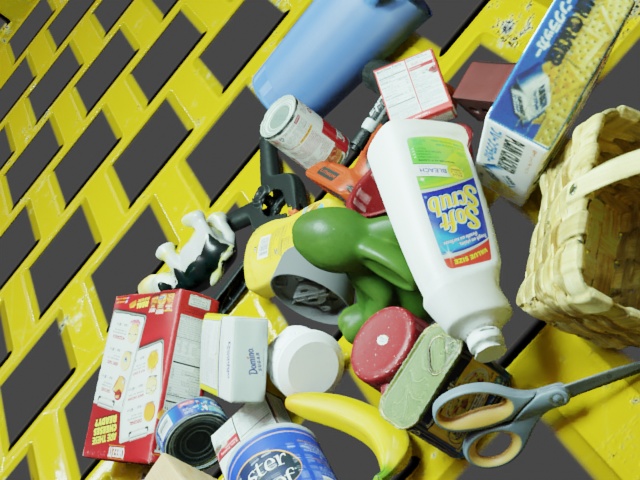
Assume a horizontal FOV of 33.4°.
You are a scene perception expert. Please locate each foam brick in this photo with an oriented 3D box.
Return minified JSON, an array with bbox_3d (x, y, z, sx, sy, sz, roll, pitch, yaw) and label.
[{"bbox_3d":[0.197,-0.162,1.177,0.078,0.053,0.051,19,76,57],"label":"foam brick"}]

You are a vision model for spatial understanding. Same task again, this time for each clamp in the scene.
[{"bbox_3d":[-0.137,0.108,1.375,0.172,0.039,0.120,-39,32,30],"label":"clamp"},{"bbox_3d":[-0.067,-0.063,1.436,0.210,0.036,0.164,16,79,58],"label":"clamp"}]

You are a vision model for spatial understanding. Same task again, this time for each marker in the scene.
[{"bbox_3d":[0.073,-0.155,1.259,0.121,0.020,0.020,-56,33,-7],"label":"marker"}]

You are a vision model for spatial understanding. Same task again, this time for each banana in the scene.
[{"bbox_3d":[0.037,0.186,1.062,0.198,0.069,0.037,25,113,59],"label":"banana"}]

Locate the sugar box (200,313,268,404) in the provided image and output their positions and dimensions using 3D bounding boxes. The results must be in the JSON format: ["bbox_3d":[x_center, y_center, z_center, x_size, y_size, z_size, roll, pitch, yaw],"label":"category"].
[{"bbox_3d":[-0.099,0.132,1.216,0.176,0.048,0.093,174,99,-71],"label":"sugar box"}]

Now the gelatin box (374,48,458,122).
[{"bbox_3d":[0.109,-0.167,1.220,0.073,0.030,0.089,-21,60,11],"label":"gelatin box"}]

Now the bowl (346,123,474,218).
[{"bbox_3d":[0.109,-0.058,1.166,0.162,0.055,0.162,-32,20,13],"label":"bowl"}]

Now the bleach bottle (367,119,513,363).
[{"bbox_3d":[0.122,0.000,0.979,0.068,0.102,0.251,119,144,-44],"label":"bleach bottle"}]

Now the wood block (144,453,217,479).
[{"bbox_3d":[-0.121,0.321,1.117,0.091,0.090,0.206,-56,32,-2],"label":"wood block"}]

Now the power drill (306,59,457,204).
[{"bbox_3d":[0.065,-0.135,1.315,0.187,0.057,0.185,-55,33,0],"label":"power drill"}]

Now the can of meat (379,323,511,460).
[{"bbox_3d":[0.117,0.141,0.979,0.102,0.083,0.058,-57,33,-4],"label":"can of meat"}]

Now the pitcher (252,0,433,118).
[{"bbox_3d":[0.026,-0.265,1.434,0.243,0.149,0.145,-45,49,21],"label":"pitcher"}]

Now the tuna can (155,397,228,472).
[{"bbox_3d":[-0.144,0.226,1.234,0.086,0.086,0.034,-51,35,5],"label":"tuna can"}]

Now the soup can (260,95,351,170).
[{"bbox_3d":[-0.019,-0.132,1.379,0.069,0.102,0.068,-33,38,31],"label":"soup can"}]

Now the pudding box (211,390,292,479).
[{"bbox_3d":[-0.068,0.230,1.176,0.090,0.039,0.113,-44,37,9],"label":"pudding box"}]

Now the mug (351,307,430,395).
[{"bbox_3d":[0.083,0.127,1.037,0.093,0.081,0.117,-23,45,40],"label":"mug"}]

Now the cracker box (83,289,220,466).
[{"bbox_3d":[-0.211,0.175,1.345,0.164,0.072,0.213,-9,67,50],"label":"cracker box"}]

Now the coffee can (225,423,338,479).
[{"bbox_3d":[-0.025,0.260,1.036,0.103,0.102,0.140,-49,33,9],"label":"coffee can"}]

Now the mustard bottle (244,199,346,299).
[{"bbox_3d":[-0.008,0.002,1.286,0.192,0.058,0.096,-23,46,40],"label":"mustard bottle"}]

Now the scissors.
[{"bbox_3d":[0.199,0.150,0.915,0.202,0.096,0.016,-8,27,12],"label":"scissors"}]
